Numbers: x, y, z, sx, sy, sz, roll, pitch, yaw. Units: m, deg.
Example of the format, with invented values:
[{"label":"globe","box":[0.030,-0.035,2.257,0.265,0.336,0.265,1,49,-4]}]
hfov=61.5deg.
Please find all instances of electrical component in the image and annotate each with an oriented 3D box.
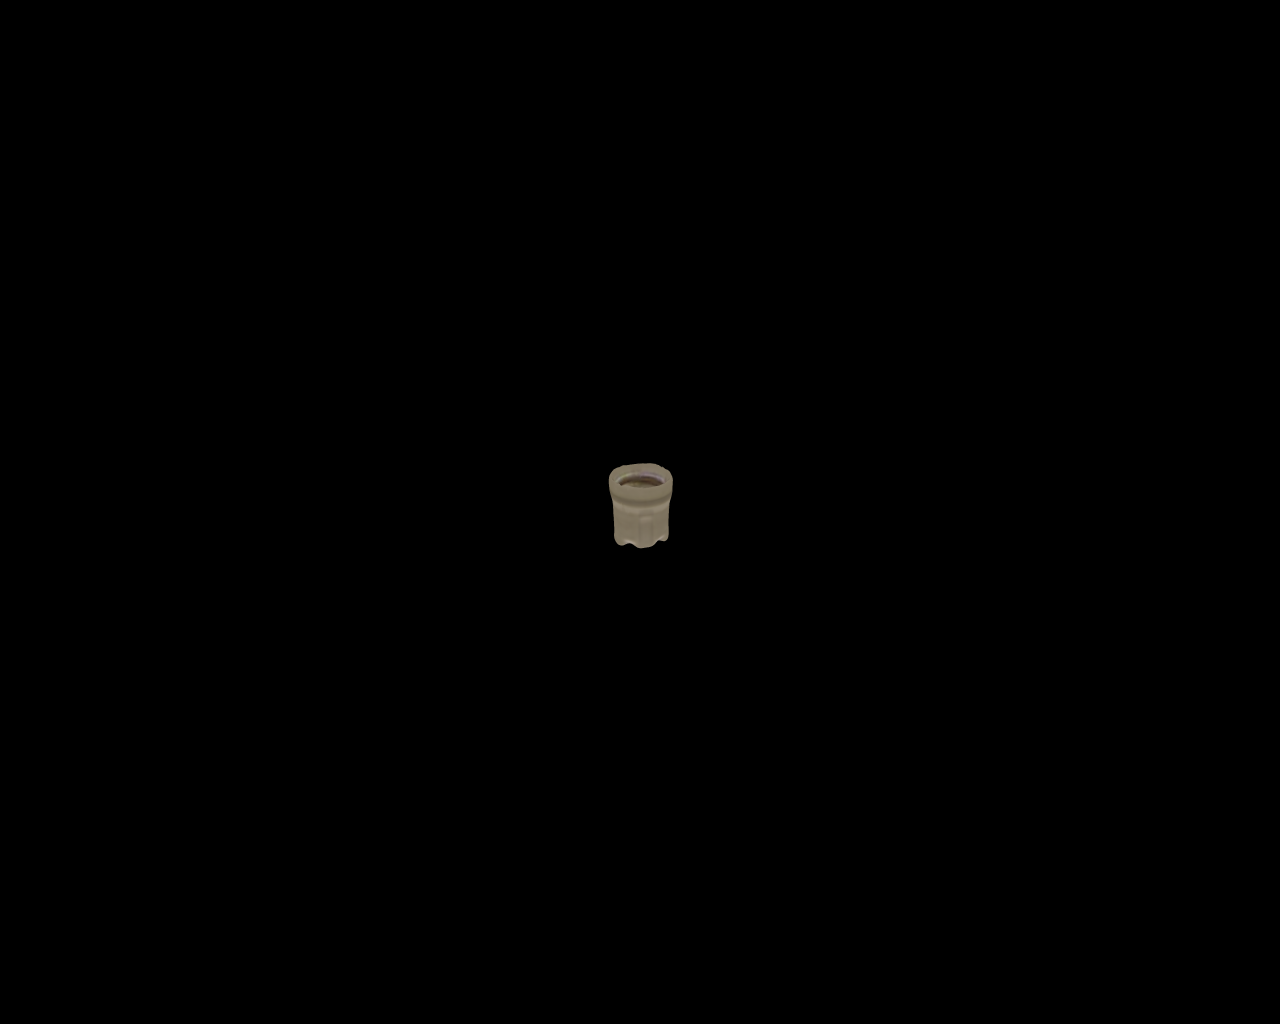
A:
[{"label":"electrical component","box":[0.001,-0.003,0.650,0.040,0.046,0.040,0,27,0]}]
